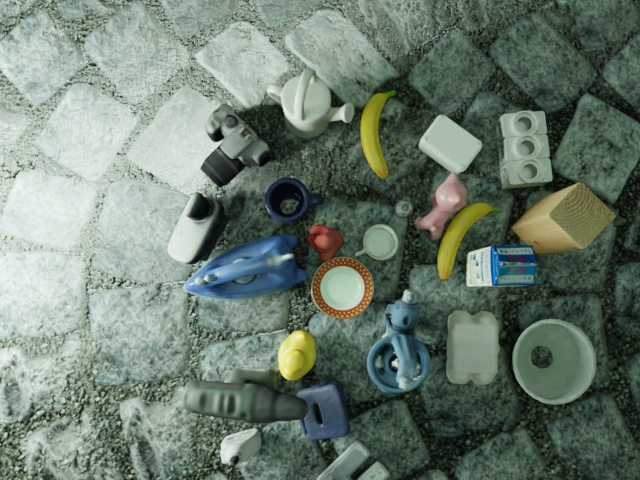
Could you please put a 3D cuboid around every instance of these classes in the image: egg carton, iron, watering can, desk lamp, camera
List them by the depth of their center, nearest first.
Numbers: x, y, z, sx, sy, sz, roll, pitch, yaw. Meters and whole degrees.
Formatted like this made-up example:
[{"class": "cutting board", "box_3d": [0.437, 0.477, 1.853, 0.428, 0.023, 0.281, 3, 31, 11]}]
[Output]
[{"class": "desk lamp", "box_3d": [0.036, 0.498, 1.067, 0.203, 0.213, 0.118, -44, 86, -4]}, {"class": "iron", "box_3d": [-0.160, 0.064, 1.139, 0.258, 0.141, 0.119, -16, 85, -2]}, {"class": "watering can", "box_3d": [-0.019, -0.278, 1.144, 0.173, 0.194, 0.101, -3, 85, -1]}, {"class": "egg carton", "box_3d": [0.309, 0.219, 1.166, 0.107, 0.069, 0.150, 2, 85, 0]}, {"class": "camera", "box_3d": [-0.192, -0.188, 1.181, 0.143, 0.101, 0.137, 45, 86, 3]}]

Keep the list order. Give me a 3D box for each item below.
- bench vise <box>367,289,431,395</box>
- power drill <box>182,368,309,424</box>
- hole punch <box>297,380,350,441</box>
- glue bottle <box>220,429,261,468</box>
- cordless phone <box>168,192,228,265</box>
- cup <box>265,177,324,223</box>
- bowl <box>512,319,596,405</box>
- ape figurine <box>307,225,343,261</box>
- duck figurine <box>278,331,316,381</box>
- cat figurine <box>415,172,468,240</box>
[{"class": "bench vise", "box_3d": [0.147, 0.201, 1.091, 0.121, 0.219, 0.207, -7, 85, -1]}, {"class": "power drill", "box_3d": [-0.133, 0.295, 1.085, 0.229, 0.208, 0.076, 3, 85, 0]}, {"class": "hole punch", "box_3d": [0.005, 0.344, 1.141, 0.101, 0.091, 0.109, -15, 85, -2]}, {"class": "glue bottle", "box_3d": [-0.157, 0.404, 1.093, 0.078, 0.173, 0.037, -13, 85, -1]}, {"class": "cordless phone", "box_3d": [-0.254, -0.027, 1.124, 0.094, 0.185, 0.148, 22, 85, 2]}, {"class": "cup", "box_3d": [-0.051, -0.076, 1.175, 0.117, 0.095, 0.092, -1, 85, 0]}, {"class": "bowl", "box_3d": [0.463, 0.244, 1.163, 0.167, 0.074, 0.167, 0, 85, -1]}, {"class": "ape figurine", "box_3d": [0.011, 0.004, 1.170, 0.076, 0.092, 0.078, -3, 85, -1]}, {"class": "duck figurine", "box_3d": [-0.047, 0.235, 1.153, 0.077, 0.086, 0.105, 21, 85, 2]}, {"class": "cat figurine", "box_3d": [0.254, -0.068, 1.166, 0.067, 0.117, 0.128, 30, 85, 2]}]
